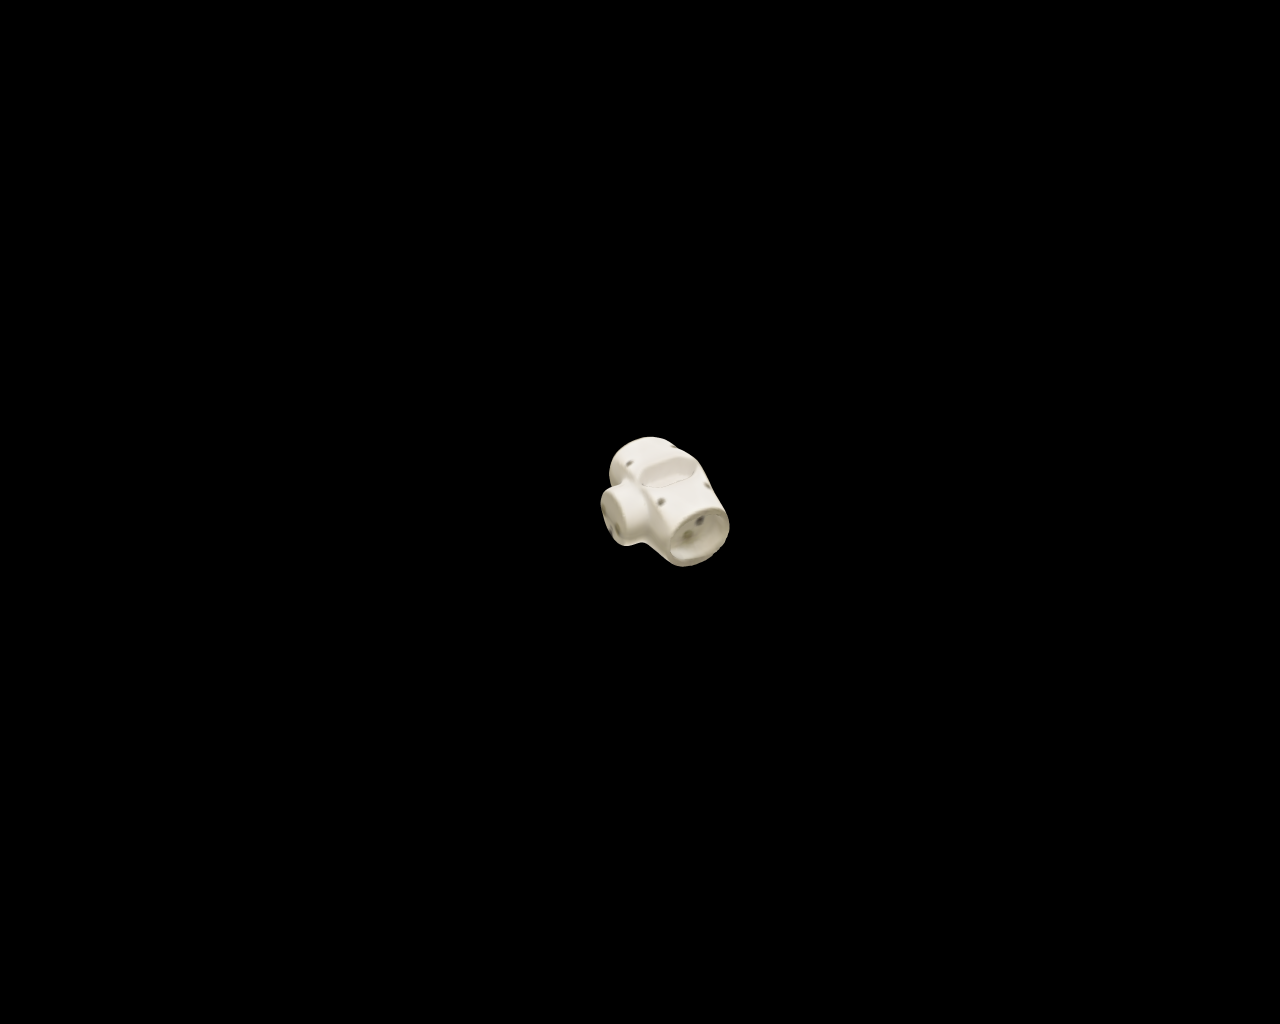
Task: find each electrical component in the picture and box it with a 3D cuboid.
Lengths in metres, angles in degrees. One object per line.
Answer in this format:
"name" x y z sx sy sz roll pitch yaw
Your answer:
"electrical component" 0.001 -0.003 0.650 0.079 0.043 0.077 -19 46 -19
